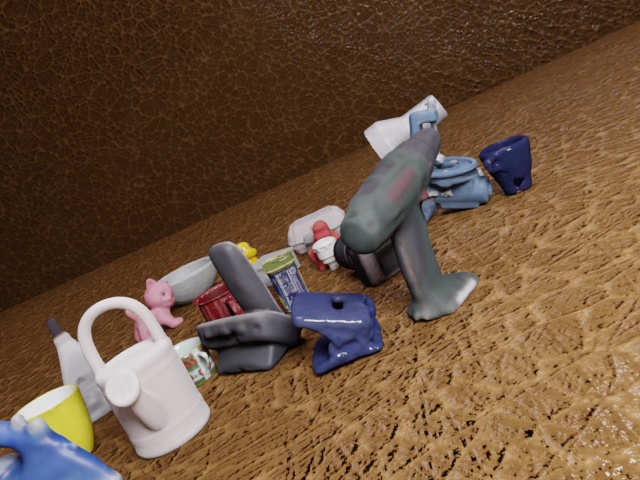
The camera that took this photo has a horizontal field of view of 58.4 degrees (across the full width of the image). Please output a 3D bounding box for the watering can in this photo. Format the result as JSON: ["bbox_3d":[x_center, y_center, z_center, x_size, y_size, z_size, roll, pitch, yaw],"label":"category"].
[{"bbox_3d":[-0.220,0.160,0.702,0.101,0.194,0.172,-32,14,-27],"label":"watering can"}]

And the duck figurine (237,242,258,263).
[{"bbox_3d":[-0.173,0.047,1.337,0.078,0.086,0.104,-35,16,-38],"label":"duck figurine"}]

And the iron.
[{"bbox_3d":[-0.370,0.268,0.671,0.258,0.141,0.118,-23,13,10],"label":"iron"}]

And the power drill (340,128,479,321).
[{"bbox_3d":[0.124,-0.016,0.733,0.075,0.208,0.230,-13,18,44],"label":"power drill"}]

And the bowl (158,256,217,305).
[{"bbox_3d":[-0.315,0.108,1.382,0.167,0.075,0.167,-24,12,6],"label":"bowl"}]

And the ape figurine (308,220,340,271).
[{"bbox_3d":[0.010,0.004,1.142,0.077,0.092,0.076,-19,14,26],"label":"ape figurine"}]

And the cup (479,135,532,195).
[{"bbox_3d":[0.340,-0.127,1.037,0.091,0.095,0.118,-11,19,48],"label":"cup"}]

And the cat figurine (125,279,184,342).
[{"bbox_3d":[-0.353,0.142,1.218,0.067,0.118,0.128,-11,19,48],"label":"cat figurine"}]

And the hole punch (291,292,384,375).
[{"bbox_3d":[0.022,0.100,0.726,0.101,0.091,0.108,-24,13,5],"label":"hole punch"}]

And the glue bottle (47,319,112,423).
[{"bbox_3d":[-0.377,0.199,0.899,0.078,0.173,0.037,-33,15,-31],"label":"glue bottle"}]

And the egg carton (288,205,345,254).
[{"bbox_3d":[-0.006,-0.026,1.351,0.150,0.069,0.107,-24,12,4],"label":"egg carton"}]

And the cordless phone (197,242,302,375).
[{"bbox_3d":[-0.124,0.092,0.821,0.147,0.185,0.094,-17,15,32],"label":"cordless phone"}]

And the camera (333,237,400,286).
[{"bbox_3d":[0.089,0.001,0.979,0.143,0.101,0.136,-31,14,-27],"label":"camera"}]

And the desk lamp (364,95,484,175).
[{"bbox_3d":[0.225,-0.191,1.251,0.203,0.214,0.118,-22,13,15],"label":"desk lamp"}]

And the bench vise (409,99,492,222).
[{"bbox_3d":[0.194,-0.139,1.081,0.207,0.220,0.121,-22,13,13],"label":"bench vise"}]
